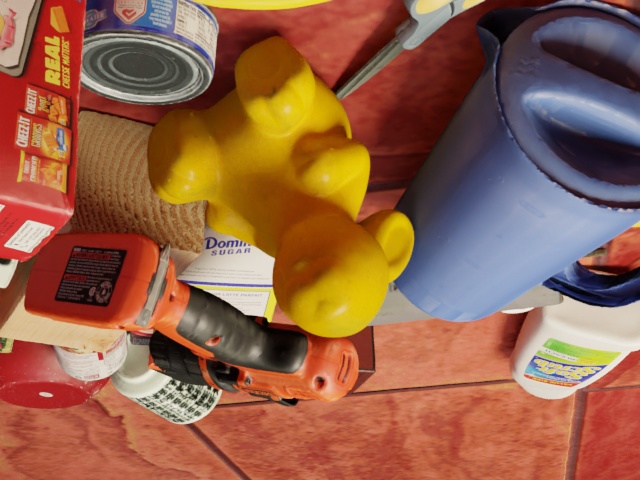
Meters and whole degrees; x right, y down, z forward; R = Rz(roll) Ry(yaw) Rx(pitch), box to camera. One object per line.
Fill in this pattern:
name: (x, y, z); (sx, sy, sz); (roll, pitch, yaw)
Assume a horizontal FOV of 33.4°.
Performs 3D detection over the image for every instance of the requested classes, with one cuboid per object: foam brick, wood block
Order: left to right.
wood block: (-0.163, 0.002, 0.772); (0.090, 0.090, 0.206); (11, 152, -25)
foam brick: (0.019, 0.119, 1.069); (0.053, 0.051, 0.078); (6, 153, -18)

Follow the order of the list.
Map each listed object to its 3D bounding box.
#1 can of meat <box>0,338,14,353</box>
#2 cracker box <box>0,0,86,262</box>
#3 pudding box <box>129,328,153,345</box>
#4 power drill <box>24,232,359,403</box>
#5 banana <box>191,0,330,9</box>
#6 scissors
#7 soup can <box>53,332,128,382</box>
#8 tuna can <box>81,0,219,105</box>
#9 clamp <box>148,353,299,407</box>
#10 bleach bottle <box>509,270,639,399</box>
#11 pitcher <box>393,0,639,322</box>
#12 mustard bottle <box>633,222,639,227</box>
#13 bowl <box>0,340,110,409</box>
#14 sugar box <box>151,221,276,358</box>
can of meat: (-0.306, 0.060, 0.920); (0.083, 0.057, 0.102); (4, 154, -19)
cracker box: (-0.220, -0.092, 0.489); (0.213, 0.164, 0.072); (15, 147, -31)
pudding box: (-0.114, 0.064, 0.959); (0.113, 0.039, 0.090); (1, 152, -9)
power drill: (-0.093, 0.053, 0.688); (0.185, 0.057, 0.187); (-1, 159, 41)
banana: (0.011, -0.153, 0.533); (0.198, 0.037, 0.069); (-19, 133, 29)
scissors: (0.045, -0.118, 0.589); (0.096, 0.016, 0.202); (-17, 171, -46)
soup can: (-0.207, 0.080, 0.953); (0.068, 0.068, 0.102); (1, 154, -7)
tuna can: (-0.101, -0.109, 0.599); (0.086, 0.034, 0.086); (2, 161, 1)
clamp: (-0.075, 0.121, 0.987); (0.171, 0.039, 0.120); (10, 146, -10)
bleach bottle: (0.244, 0.107, 1.040); (0.102, 0.068, 0.251); (12, 157, 7)
pitcher: (0.134, -0.025, 0.684); (0.144, 0.149, 0.243); (3, 157, -15)
mustard bottle: (0.305, -0.044, 0.747); (0.191, 0.058, 0.096); (-1, 153, -3)
bowl: (-0.274, 0.130, 1.065); (0.162, 0.055, 0.162); (-2, 154, -1)
sugar box: (-0.081, 0.034, 0.852); (0.093, 0.048, 0.176); (4, 136, -13)
